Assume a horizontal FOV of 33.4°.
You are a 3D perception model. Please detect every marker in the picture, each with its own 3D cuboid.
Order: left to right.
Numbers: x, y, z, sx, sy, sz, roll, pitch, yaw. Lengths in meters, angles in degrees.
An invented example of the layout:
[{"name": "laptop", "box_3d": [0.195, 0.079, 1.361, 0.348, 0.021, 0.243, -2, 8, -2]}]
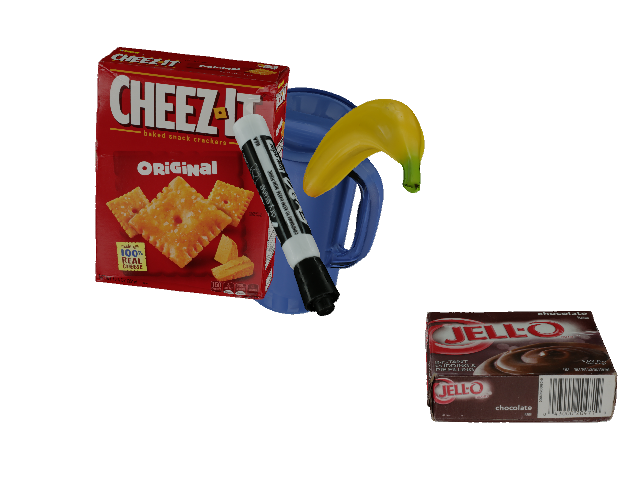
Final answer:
[{"name": "marker", "box_3d": [-0.018, -0.014, 0.557, 0.020, 0.121, 0.020, -18, -27, -10]}]

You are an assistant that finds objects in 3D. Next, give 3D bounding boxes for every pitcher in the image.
[{"name": "pitcher", "box_3d": [-0.018, -0.031, 1.173, 0.145, 0.243, 0.149, 1, 42, -6]}]

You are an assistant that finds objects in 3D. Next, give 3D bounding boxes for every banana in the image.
[{"name": "banana", "box_3d": [0.030, -0.069, 0.793, 0.037, 0.069, 0.198, 26, -8, -18]}]

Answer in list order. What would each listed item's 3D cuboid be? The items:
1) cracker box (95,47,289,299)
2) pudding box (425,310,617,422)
[{"name": "cracker box", "box_3d": [-0.121, -0.059, 0.984, 0.164, 0.214, 0.072, 7, 22, 4]}, {"name": "pudding box", "box_3d": [0.124, 0.079, 0.682, 0.113, 0.039, 0.090, 1, 22, 3]}]
